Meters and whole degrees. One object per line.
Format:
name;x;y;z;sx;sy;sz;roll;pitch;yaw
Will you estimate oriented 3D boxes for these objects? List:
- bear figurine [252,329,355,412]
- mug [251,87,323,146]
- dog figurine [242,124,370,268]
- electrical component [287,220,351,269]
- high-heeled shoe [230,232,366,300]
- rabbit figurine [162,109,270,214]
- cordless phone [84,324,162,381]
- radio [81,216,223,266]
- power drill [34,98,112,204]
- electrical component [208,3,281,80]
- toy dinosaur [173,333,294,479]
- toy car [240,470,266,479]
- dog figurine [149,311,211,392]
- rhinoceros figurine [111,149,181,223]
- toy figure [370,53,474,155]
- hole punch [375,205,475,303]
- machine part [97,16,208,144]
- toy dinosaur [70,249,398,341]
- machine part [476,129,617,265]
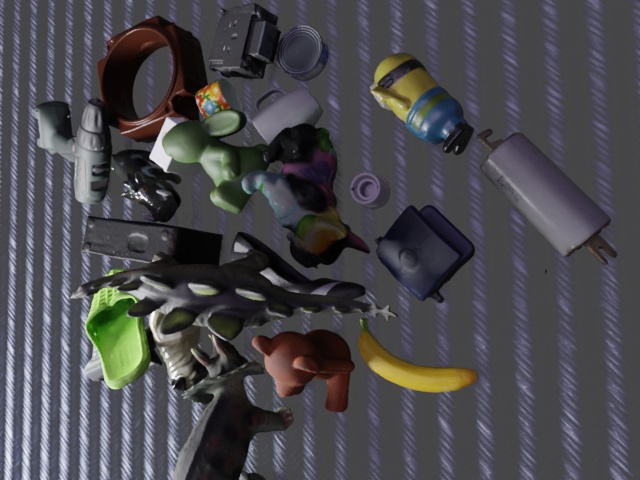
bear figurine;-0.024;0.196;0.796;0.120;0.195;0.131;16;95;21
mug;-0.055;-0.211;0.904;0.107;0.080;0.110;-35;67;7
dog figurine;-0.001;-0.064;0.817;0.219;0.108;0.191;37;90;38
electrical component;-0.001;-0.004;0.883;0.102;0.045;0.078;-35;45;16
high-heeled shoe;-0.042;0.041;0.870;0.249;0.086;0.145;-11;86;31
rabbit figurine;-0.172;-0.144;0.891;0.170;0.121;0.159;32;98;-13
cordless phone;-0.376;0.167;1.028;0.147;0.088;0.184;-27;58;21
radio;-0.305;0.006;0.968;0.230;0.131;0.073;6;88;24
power drill;-0.478;-0.201;1.058;0.207;0.086;0.231;31;128;25
electrical component;-0.129;-0.342;0.932;0.134;0.058;0.114;15;95;43
toy dinosaur;-0.161;0.336;0.821;0.131;0.192;0.405;-9;53;35
toy car;-0.077;0.460;0.880;0.202;0.056;0.073;30;99;22
dog figurine;-0.261;0.159;0.970;0.121;0.172;0.190;-6;113;-13
rhinoceros figurine;-0.318;-0.104;0.993;0.073;0.112;0.190;-51;61;12
toy figure;0.154;-0.205;0.804;0.089;0.082;0.180;-46;65;3
hole punch;0.148;0.018;0.790;0.142;0.092;0.115;45;108;16
machine part;-0.320;-0.300;1.019;0.202;0.087;0.201;-14;81;21
toy dinosaur;-0.132;0.081;0.768;0.472;0.198;0.105;0;99;2
machine part;0.302;-0.062;0.729;0.079;0.079;0.243;-44;72;16
